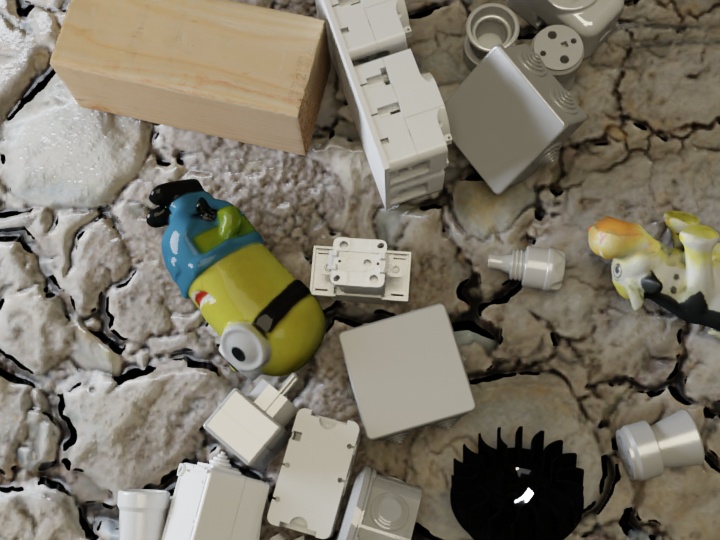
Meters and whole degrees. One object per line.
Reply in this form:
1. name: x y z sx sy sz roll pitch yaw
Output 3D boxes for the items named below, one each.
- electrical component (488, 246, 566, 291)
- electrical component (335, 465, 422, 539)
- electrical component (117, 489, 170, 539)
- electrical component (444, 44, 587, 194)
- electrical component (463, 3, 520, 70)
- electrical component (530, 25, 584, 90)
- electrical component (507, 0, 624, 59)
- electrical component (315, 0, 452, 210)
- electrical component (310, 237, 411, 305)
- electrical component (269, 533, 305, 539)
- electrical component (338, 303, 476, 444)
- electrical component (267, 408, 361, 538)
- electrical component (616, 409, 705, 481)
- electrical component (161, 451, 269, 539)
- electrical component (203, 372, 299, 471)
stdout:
1. electrical component: 0.136 -0.003 0.879 0.061 0.035 0.035 8 77 7
2. electrical component: 0.012 0.193 0.814 0.051 0.080 0.080 17 78 1
3. electrical component: -0.170 0.196 0.840 0.040 0.040 0.046 2 82 3
4. electrical component: 0.124 -0.125 0.880 0.048 0.099 0.099 -23 71 -49
5. electrical component: 0.111 -0.194 0.915 0.045 0.055 0.045 -1 77 2
6. electrical component: 0.164 -0.176 0.908 0.045 0.055 0.045 0 76 2
7. electrical component: 0.175 -0.234 0.920 0.095 0.059 0.053 42 82 11
8. electrical component: 0.019 -0.158 0.884 0.060 0.105 0.186 -18 77 -3
9. electrical component: 0.000 0.000 0.868 0.081 0.063 0.042 3 76 3
10. electrical component: -0.047 0.240 0.822 0.043 0.043 0.081 -29 77 -5
11. electrical component: 0.037 0.083 0.854 0.100 0.048 0.099 -16 76 -2
12. electrical component: -0.034 0.159 0.835 0.050 0.055 0.089 15 77 5
13. electrical component: 0.233 0.137 0.836 0.055 0.045 0.045 -15 76 -1
14. electrical component: -0.108 0.188 0.821 0.061 0.062 0.096 20 76 -27
15. electrical component: -0.073 0.110 0.834 0.047 0.083 0.075 39 81 10
